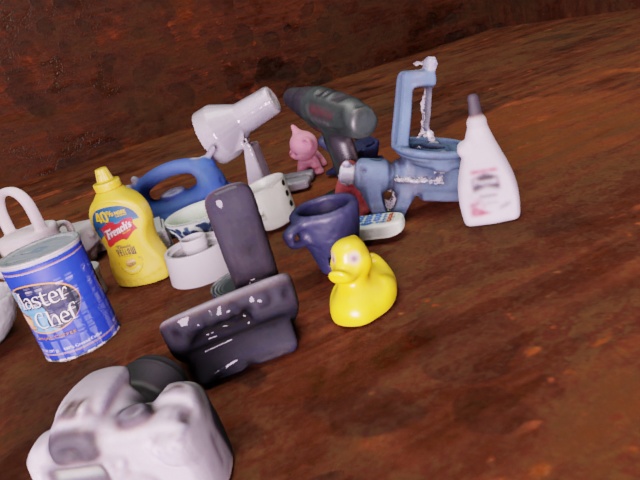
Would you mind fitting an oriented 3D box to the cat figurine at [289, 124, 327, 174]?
[{"bbox_3d":[-0.033,-0.202,1.257,0.067,0.118,0.128,-13,21,8],"label":"cat figurine"}]

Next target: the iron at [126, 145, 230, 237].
[{"bbox_3d":[-0.295,-0.087,1.128,0.258,0.142,0.118,-17,21,-1],"label":"iron"}]

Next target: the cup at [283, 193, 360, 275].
[{"bbox_3d":[0.007,0.003,0.736,0.091,0.095,0.118,6,30,45],"label":"cup"}]

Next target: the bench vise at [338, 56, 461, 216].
[{"bbox_3d":[0.127,-0.140,0.834,0.207,0.220,0.121,-21,21,-11],"label":"bench vise"}]

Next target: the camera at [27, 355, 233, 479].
[{"bbox_3d":[-0.147,0.146,0.476,0.143,0.101,0.137,-12,21,11],"label":"camera"}]

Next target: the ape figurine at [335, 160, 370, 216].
[{"bbox_3d":[0.053,-0.084,0.928,0.078,0.092,0.076,-21,21,-13],"label":"ape figurine"}]

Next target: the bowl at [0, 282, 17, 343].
[{"bbox_3d":[-0.511,0.131,0.826,0.167,0.075,0.167,-14,21,6],"label":"bowl"}]

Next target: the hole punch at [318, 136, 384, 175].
[{"bbox_3d":[0.066,-0.191,1.193,0.100,0.091,0.109,4,29,43],"label":"hole punch"}]

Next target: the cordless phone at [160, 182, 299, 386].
[{"bbox_3d":[-0.106,0.040,0.595,0.148,0.185,0.094,-23,22,-16],"label":"cordless phone"}]

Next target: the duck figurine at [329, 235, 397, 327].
[{"bbox_3d":[0.042,0.035,0.640,0.077,0.086,0.105,-3,24,31],"label":"duck figurine"}]

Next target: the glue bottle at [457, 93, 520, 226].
[{"bbox_3d":[0.211,-0.105,0.746,0.078,0.173,0.037,-11,22,15],"label":"glue bottle"}]

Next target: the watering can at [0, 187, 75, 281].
[{"bbox_3d":[-0.488,0.006,0.957,0.100,0.194,0.173,-13,21,10],"label":"watering can"}]

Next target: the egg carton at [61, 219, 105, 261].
[{"bbox_3d":[-0.477,0.013,1.110,0.107,0.069,0.150,-11,21,13],"label":"egg carton"}]

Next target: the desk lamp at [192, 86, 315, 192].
[{"bbox_3d":[-0.137,-0.196,1.185,0.203,0.214,0.118,-12,21,11],"label":"desk lamp"}]

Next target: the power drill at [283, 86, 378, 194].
[{"bbox_3d":[0.023,-0.165,0.993,0.076,0.209,0.228,-27,23,-26],"label":"power drill"}]
